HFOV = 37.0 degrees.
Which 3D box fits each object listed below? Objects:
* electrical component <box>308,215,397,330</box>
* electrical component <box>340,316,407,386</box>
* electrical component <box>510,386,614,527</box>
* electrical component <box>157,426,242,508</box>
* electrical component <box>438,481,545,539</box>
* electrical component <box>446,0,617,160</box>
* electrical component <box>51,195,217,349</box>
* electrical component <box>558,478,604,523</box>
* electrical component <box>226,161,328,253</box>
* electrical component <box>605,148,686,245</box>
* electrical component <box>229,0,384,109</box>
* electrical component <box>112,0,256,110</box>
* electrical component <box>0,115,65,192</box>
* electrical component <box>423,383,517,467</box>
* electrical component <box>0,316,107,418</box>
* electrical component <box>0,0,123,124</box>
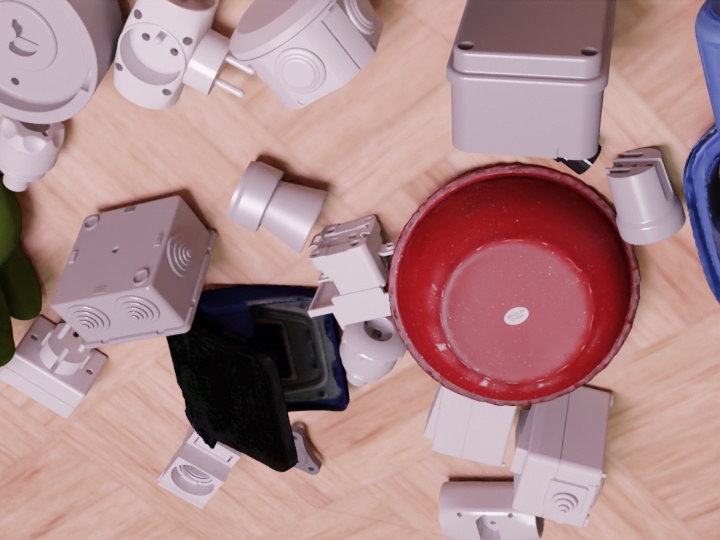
[{"bbox_3d":[0.000,0.000,0.731,0.081,0.042,0.063,-14,120,25],"label":"electrical component"},{"bbox_3d":[0.006,0.060,0.777,0.048,0.048,0.062,21,138,-1],"label":"electrical component"},{"bbox_3d":[0.139,0.132,0.761,0.061,0.096,0.061,13,131,7],"label":"electrical component"},{"bbox_3d":[-0.127,0.151,0.877,0.042,0.063,0.081,33,130,-9],"label":"electrical component"},{"bbox_3d":[0.109,0.204,0.864,0.077,0.043,0.079,-4,127,19],"label":"electrical component"},{"bbox_3d":[0.092,-0.114,0.562,0.078,0.113,0.057,5,133,12],"label":"electrical component"},{"bbox_3d":[-0.156,0.000,0.741,0.100,0.099,0.048,-10,137,24],"label":"electrical component"},{"bbox_3d":[0.160,0.168,0.820,0.043,0.043,0.062,13,132,6],"label":"electrical component"},{"bbox_3d":[-0.055,-0.042,0.710,0.055,0.045,0.045,25,131,-3],"label":"electrical component"},{"bbox_3d":[0.170,-0.045,0.645,0.040,0.040,0.046,-12,119,25],"label":"electrical component"},{"bbox_3d":[-0.030,-0.134,0.605,0.080,0.080,0.051,-23,124,31],"label":"electrical component"},{"bbox_3d":[-0.102,-0.131,0.651,0.079,0.044,0.077,27,131,-7],"label":"electrical component"},{"bbox_3d":[-0.228,-0.080,0.731,0.043,0.043,0.062,28,132,-7],"label":"electrical component"},{"bbox_3d":[0.083,0.081,0.759,0.061,0.061,0.096,12,131,7],"label":"electrical component"},{"bbox_3d":[-0.236,0.067,0.852,0.066,0.047,0.076,34,130,-12],"label":"electrical component"},{"bbox_3d":[-0.197,-0.150,0.652,0.108,0.060,0.108,10,132,11],"label":"electrical component"}]
